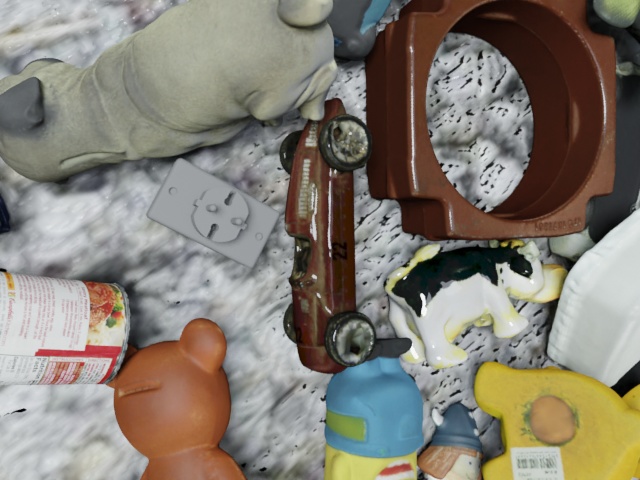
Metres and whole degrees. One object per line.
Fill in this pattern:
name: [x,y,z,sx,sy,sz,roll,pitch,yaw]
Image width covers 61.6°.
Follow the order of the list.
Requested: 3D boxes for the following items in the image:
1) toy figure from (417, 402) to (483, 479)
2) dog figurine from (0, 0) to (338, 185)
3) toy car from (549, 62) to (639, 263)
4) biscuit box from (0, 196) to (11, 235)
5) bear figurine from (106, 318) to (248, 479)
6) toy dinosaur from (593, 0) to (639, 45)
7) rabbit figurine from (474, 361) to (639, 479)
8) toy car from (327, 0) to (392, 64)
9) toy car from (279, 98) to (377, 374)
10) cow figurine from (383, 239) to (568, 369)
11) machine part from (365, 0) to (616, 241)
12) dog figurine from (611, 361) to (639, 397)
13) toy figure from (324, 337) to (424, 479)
toy figure: [0.105,0.220,0.468,0.064,0.058,0.154,38,75,-57]
dog figurine: [-0.101,-0.094,0.322,0.190,0.172,0.121,-28,91,-24]
toy car: [0.277,-0.073,0.517,0.073,0.056,0.201,16,85,-14]
biscuit box: [-0.299,0.001,0.307,0.203,0.059,0.062,-22,100,-18]
bear figurine: [-0.084,0.162,0.379,0.120,0.131,0.196,-21,67,14]
toy dinosaur: [0.263,-0.251,0.432,0.471,0.105,0.198,42,47,-18]
rabbit figurine: [0.224,0.168,0.464,0.162,0.122,0.173,-20,143,19]
toy car: [0.014,-0.215,0.384,0.109,0.161,0.103,11,50,-11]
toy car: [-0.001,-0.001,0.400,0.053,0.089,0.202,-4,95,-23]
cow figurine: [0.137,0.037,0.467,0.167,0.068,0.098,-23,94,-19]
machine part: [0.141,-0.101,0.450,0.201,0.087,0.200,-3,94,-21]
dog figurine: [0.393,0.113,0.548,0.108,0.191,0.219,49,42,-12]
toy figure: [0.040,0.168,0.429,0.082,0.089,0.180,1,83,-8]
